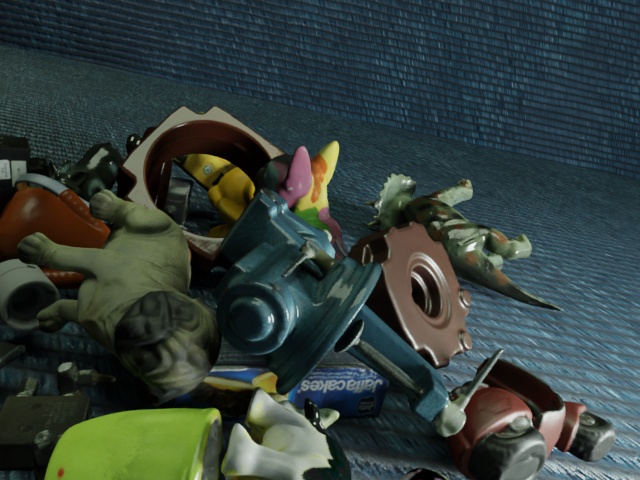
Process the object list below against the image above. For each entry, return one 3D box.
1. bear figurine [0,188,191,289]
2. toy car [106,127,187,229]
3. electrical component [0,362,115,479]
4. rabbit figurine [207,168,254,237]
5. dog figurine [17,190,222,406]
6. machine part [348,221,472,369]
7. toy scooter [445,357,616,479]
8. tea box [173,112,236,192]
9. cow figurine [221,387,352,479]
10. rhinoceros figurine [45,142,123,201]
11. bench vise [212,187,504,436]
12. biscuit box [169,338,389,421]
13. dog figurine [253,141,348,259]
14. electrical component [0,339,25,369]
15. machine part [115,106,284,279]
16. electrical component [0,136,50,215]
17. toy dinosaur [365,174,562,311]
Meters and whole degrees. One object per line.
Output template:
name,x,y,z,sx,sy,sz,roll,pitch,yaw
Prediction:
bear figurine,-0.257,0.023,0.596,0.195,0.120,0.132,29,-35,-32
toy car,-0.249,-0.080,0.789,0.089,0.053,0.202,-1,61,4
electrical component,-0.201,0.133,0.403,0.078,0.045,0.102,10,20,-11
rabbit figurine,-0.093,-0.041,0.839,0.162,0.121,0.173,-9,48,-39
dog figurine,-0.133,0.044,0.466,0.191,0.121,0.172,19,45,26
machine part,0.105,0.063,0.608,0.056,0.179,0.179,-26,-6,38
toy scooter,0.173,0.161,0.507,0.184,0.075,0.135,3,23,-33
tea box,-0.164,-0.123,0.913,0.068,0.098,0.169,32,-8,41
cow figurine,-0.016,0.154,0.384,0.098,0.068,0.167,17,1,2
rhinoceros figurine,-0.336,-0.068,0.754,0.073,0.112,0.190,19,41,4
bench vise,0.016,0.064,0.438,0.240,0.129,0.223,38,5,0
biscuit box,-0.036,0.125,0.500,0.203,0.059,0.063,4,22,-20
dog figurine,-0.001,-0.002,0.631,0.192,0.219,0.108,23,26,29
electrical component,-0.304,0.093,0.444,0.119,0.047,0.075,15,21,5
machine part,-0.150,-0.065,0.725,0.201,0.087,0.201,35,58,-3
electrical component,-0.438,-0.080,0.727,0.134,0.114,0.058,-1,29,-33
toy dinosaur,0.216,-0.005,0.925,0.192,0.131,0.405,-8,30,-17
